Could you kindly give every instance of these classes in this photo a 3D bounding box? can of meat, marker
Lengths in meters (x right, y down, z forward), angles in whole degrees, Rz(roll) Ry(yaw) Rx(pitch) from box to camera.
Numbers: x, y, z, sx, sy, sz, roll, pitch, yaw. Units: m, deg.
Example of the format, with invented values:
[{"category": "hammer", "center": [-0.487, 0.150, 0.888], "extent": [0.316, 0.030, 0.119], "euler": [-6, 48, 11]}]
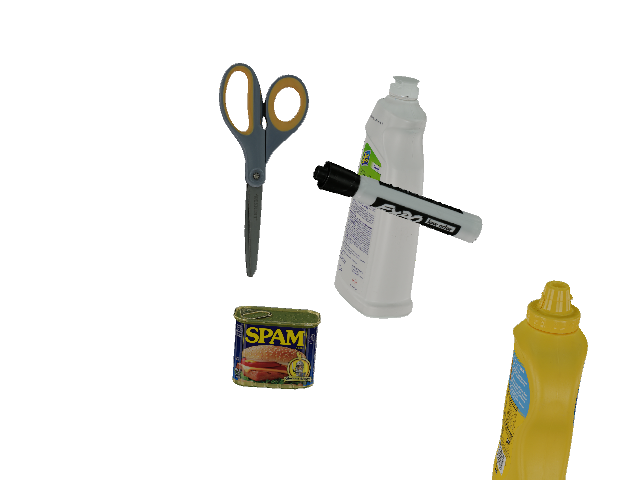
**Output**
[{"category": "can of meat", "center": [-0.054, 0.127, 1.259], "extent": [0.102, 0.084, 0.057], "euler": [4, 13, -2]}, {"category": "marker", "center": [0.051, -0.025, 0.697], "extent": [0.121, 0.020, 0.020], "euler": [19, -7, -20]}]

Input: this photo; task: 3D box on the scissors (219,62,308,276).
[{"category": "scissors", "center": [-0.046, -0.073, 1.028], "extent": [0.096, 0.202, 0.016], "euler": [-14, 6, -15]}]

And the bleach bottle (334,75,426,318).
[{"category": "bleach bottle", "center": [0.074, -0.049, 1.152], "extent": [0.068, 0.251, 0.103], "euler": [-1, 22, -26]}]

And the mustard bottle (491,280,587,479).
[{"category": "mustard bottle", "center": [0.178, 0.123, 0.858], "extent": [0.058, 0.192, 0.096], "euler": [4, 21, 2]}]
